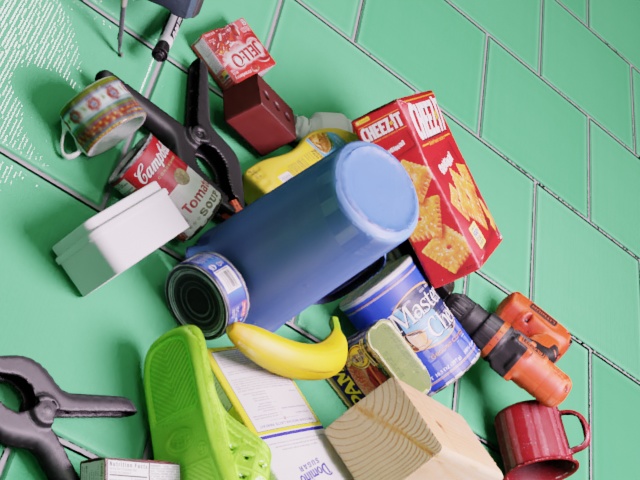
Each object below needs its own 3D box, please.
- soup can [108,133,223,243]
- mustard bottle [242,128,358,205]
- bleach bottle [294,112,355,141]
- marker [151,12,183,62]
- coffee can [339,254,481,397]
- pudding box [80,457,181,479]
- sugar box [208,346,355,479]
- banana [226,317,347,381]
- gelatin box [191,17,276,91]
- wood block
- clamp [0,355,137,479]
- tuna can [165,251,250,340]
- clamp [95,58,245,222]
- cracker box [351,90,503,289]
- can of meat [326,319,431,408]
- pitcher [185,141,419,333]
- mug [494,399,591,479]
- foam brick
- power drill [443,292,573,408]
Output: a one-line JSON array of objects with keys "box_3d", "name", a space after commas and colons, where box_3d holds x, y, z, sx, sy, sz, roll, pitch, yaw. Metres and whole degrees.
[{"box_3d": [-0.161, -0.053, 1.114, 0.102, 0.069, 0.068, 41, 43, -17], "name": "soup can"}, {"box_3d": [0.004, -0.079, 1.251, 0.191, 0.058, 0.096, -34, 76, -31], "name": "mustard bottle"}, {"box_3d": [0.067, -0.090, 1.357, 0.250, 0.068, 0.102, 23, 58, -27], "name": "bleach bottle"}, {"box_3d": [-0.176, -0.240, 1.239, 0.020, 0.020, 0.121, 37, 31, -20], "name": "marker"}, {"box_3d": [0.103, 0.102, 1.233, 0.140, 0.103, 0.102, 54, 41, -2], "name": "coffee can"}, {"box_3d": [-0.162, 0.246, 0.915, 0.089, 0.039, 0.113, 19, 59, -48], "name": "pudding box"}, {"box_3d": [-0.049, 0.181, 1.043, 0.093, 0.048, 0.176, -1, 47, -43], "name": "sugar box"}, {"box_3d": [-0.022, 0.114, 1.090, 0.070, 0.037, 0.197, 48, 20, 24], "name": "banana"}, {"box_3d": [-0.104, -0.227, 1.309, 0.073, 0.030, 0.089, 54, 41, -1], "name": "gelatin box"}, {"box_3d": [0.101, 0.219, 1.088, 0.091, 0.090, 0.205, 55, 9, 31], "name": "wood block"}, {"box_3d": [-0.242, 0.162, 0.920, 0.171, 0.039, 0.120, 31, 44, -27], "name": "clamp"}, {"box_3d": [-0.114, 0.057, 1.071, 0.033, 0.086, 0.086, -31, 87, -48], "name": "tuna can"}, {"box_3d": [-0.141, -0.117, 1.198, 0.210, 0.036, 0.164, 56, 39, 3], "name": "clamp"}, {"box_3d": [0.134, -0.066, 1.265, 0.214, 0.072, 0.164, 64, 22, -2], "name": "cracker box"}, {"box_3d": [0.062, 0.147, 1.180, 0.102, 0.084, 0.057, 53, 41, -3], "name": "can of meat"}, {"box_3d": [-0.007, 0.001, 1.088, 0.145, 0.243, 0.149, 56, 44, -2], "name": "pitcher"}, {"box_3d": [0.269, 0.242, 1.293, 0.093, 0.117, 0.081, 39, 34, -49], "name": "mug"}, {"box_3d": [-0.071, -0.146, 1.251, 0.078, 0.051, 0.053, 42, 31, -45], "name": "foam brick"}, {"box_3d": [0.240, 0.119, 1.336, 0.184, 0.057, 0.187, 42, 21, 9], "name": "power drill"}]
